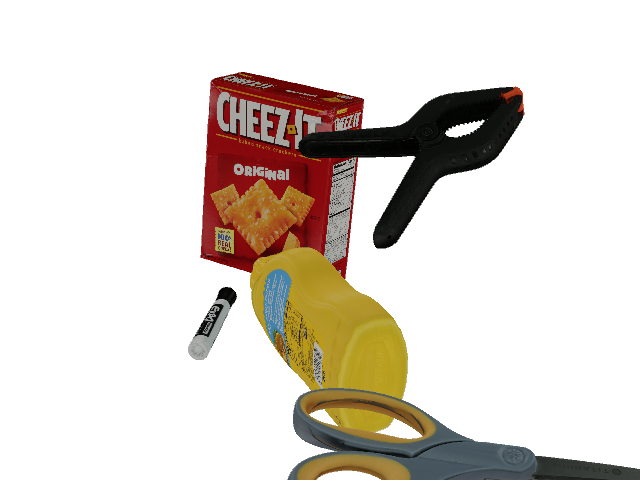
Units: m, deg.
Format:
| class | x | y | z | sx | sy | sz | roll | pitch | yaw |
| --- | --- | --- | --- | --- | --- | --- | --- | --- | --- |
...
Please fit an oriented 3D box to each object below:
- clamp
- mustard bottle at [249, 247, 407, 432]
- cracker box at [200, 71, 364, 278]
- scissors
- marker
| class | x | y | z | sx | sy | sz | roll | pitch | yaw |
| --- | --- | --- | --- | --- | --- | --- | --- | --- | --- |
| clamp | 0.101 | -0.079 | 0.981 | 0.210 | 0.036 | 0.165 | -22 | 47 | -5 |
| mustard bottle | -0.006 | 0.059 | 0.804 | 0.058 | 0.096 | 0.192 | -14 | 29 | -23 |
| cracker box | -0.047 | -0.065 | 1.188 | 0.164 | 0.214 | 0.072 | 16 | 24 | 27 |
| scissors | 0.073 | 0.110 | 0.474 | 0.202 | 0.016 | 0.096 | 13 | 31 | 22 |
| marker | -0.101 | 0.076 | 1.015 | 0.020 | 0.020 | 0.121 | 0 | 23 | 10 |
